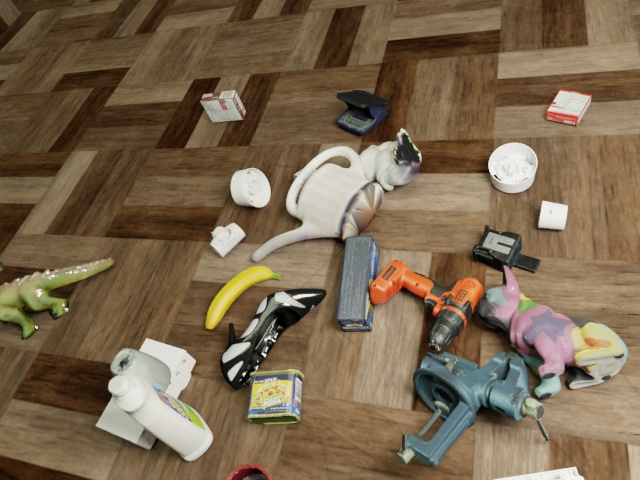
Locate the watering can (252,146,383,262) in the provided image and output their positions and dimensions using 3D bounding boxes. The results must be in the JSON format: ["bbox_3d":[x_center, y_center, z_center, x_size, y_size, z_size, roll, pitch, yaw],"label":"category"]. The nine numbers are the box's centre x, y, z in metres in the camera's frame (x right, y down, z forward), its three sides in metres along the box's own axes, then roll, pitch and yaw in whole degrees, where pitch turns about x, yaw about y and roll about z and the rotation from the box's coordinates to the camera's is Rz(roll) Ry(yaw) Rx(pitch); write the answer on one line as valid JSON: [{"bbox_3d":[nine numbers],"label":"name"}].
[{"bbox_3d":[0.004,-0.060,1.186,0.226,0.102,0.350,27,79,32],"label":"watering can"}]

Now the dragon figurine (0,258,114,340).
[{"bbox_3d":[-0.733,0.102,1.227,0.412,0.238,0.124,-37,46,-8],"label":"dragon figurine"}]

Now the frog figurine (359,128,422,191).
[{"bbox_3d":[0.158,-0.177,1.235,0.157,0.122,0.140,-30,48,45],"label":"frog figurine"}]
